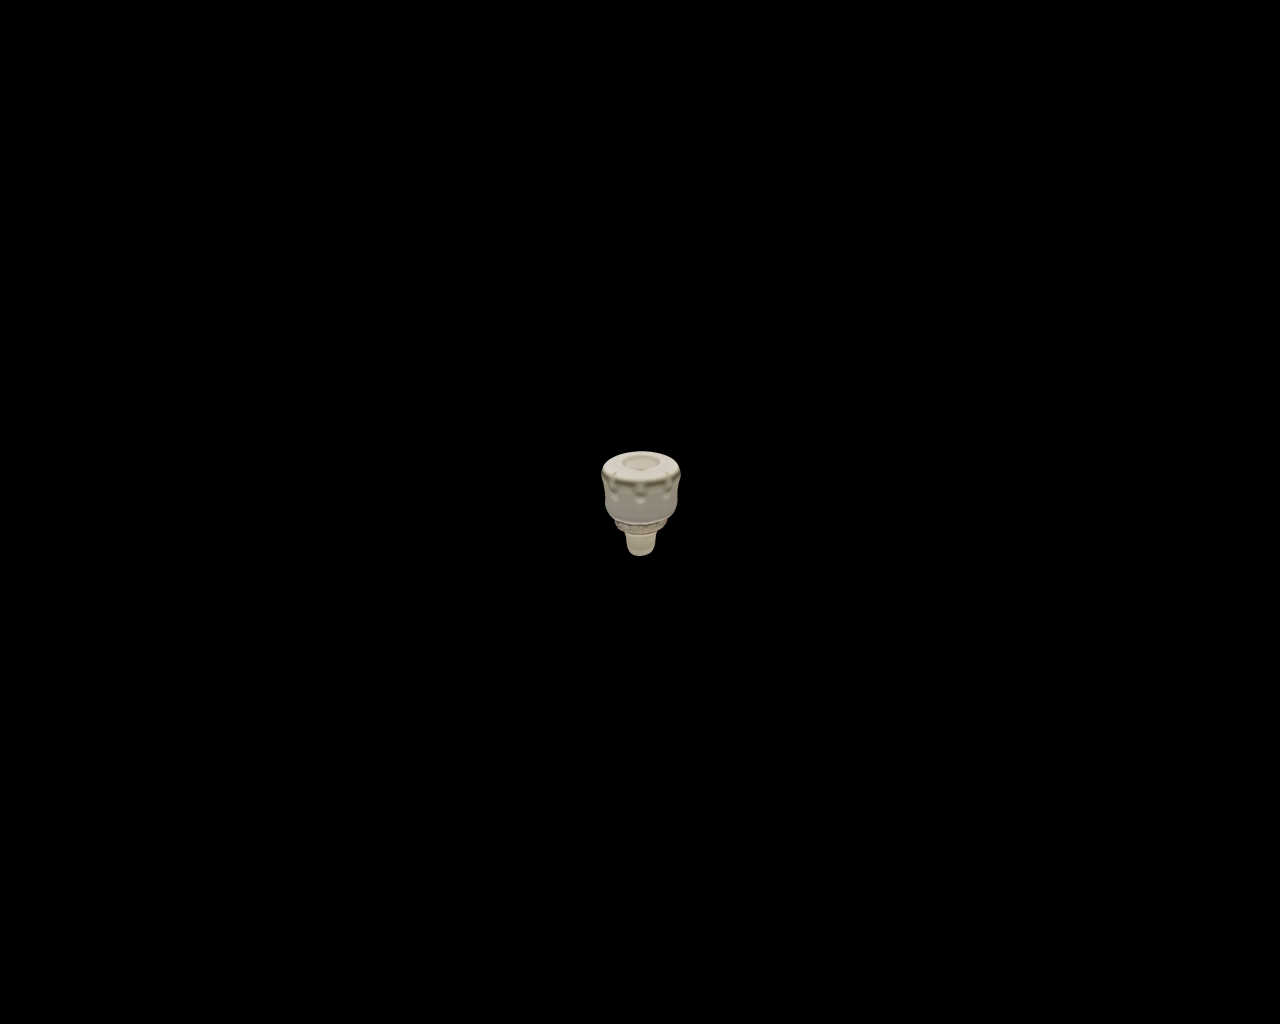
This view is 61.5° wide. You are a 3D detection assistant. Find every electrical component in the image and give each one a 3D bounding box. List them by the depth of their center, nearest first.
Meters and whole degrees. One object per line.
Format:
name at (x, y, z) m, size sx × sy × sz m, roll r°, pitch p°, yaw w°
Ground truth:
electrical component at (0.001, -0.003, 0.650) m, size 0.048 × 0.062 × 0.048 m, roll 0°, pitch 22°, yaw 0°
